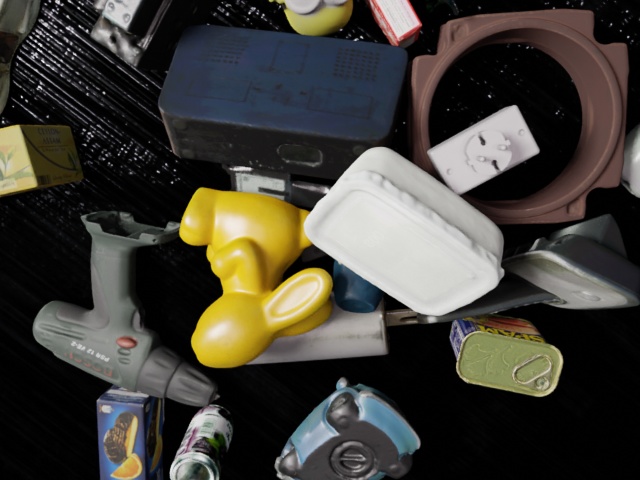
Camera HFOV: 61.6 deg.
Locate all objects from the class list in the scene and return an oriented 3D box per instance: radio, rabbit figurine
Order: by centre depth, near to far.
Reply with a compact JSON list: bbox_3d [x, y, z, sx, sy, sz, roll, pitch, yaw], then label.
[{"bbox_3d":[-0.034,-0.136,0.534,0.230,0.073,0.131,8,60,6],"label":"radio"},{"bbox_3d":[-0.066,0.049,0.548,0.162,0.121,0.173,11,64,5],"label":"rabbit figurine"}]

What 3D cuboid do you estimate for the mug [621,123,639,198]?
[{"bbox_3d":[0.355,-0.084,0.535,0.107,0.081,0.109,-37,102,22],"label":"mug"}]

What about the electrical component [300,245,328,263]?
[{"bbox_3d":[-0.001,-0.002,0.614,0.063,0.021,0.094,-21,98,10],"label":"electrical component"}]

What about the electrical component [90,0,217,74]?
[{"bbox_3d":[-0.163,-0.228,0.533,0.058,0.134,0.115,32,104,0],"label":"electrical component"}]

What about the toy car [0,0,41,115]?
[{"bbox_3d":[-0.368,-0.206,0.590,0.056,0.073,0.201,27,102,1],"label":"toy car"}]

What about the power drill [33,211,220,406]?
[{"bbox_3d":[-0.212,0.077,0.630,0.232,0.086,0.207,14,109,6],"label":"power drill"}]

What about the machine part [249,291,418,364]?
[{"bbox_3d":[-0.009,0.097,0.606,0.243,0.079,0.079,-7,100,7],"label":"machine part"}]

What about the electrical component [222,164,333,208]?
[{"bbox_3d":[-0.042,-0.066,0.577,0.119,0.048,0.074,6,138,7],"label":"electrical component"}]

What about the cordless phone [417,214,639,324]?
[{"bbox_3d":[0.192,0.047,0.527,0.184,0.146,0.088,-15,83,-7],"label":"cordless phone"}]

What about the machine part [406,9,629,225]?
[{"bbox_3d":[0.190,-0.117,0.539,0.202,0.087,0.200,-1,100,5],"label":"machine part"}]

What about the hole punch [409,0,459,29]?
[{"bbox_3d":[0.115,-0.280,0.506,0.092,0.116,0.142,-28,97,2],"label":"hole punch"}]

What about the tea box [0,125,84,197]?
[{"bbox_3d":[-0.372,-0.080,0.603,0.170,0.098,0.068,-12,100,7],"label":"tea box"}]

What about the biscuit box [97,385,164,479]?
[{"bbox_3d":[-0.235,0.282,0.673,0.063,0.059,0.202,3,101,6],"label":"biscuit box"}]

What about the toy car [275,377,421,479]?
[{"bbox_3d":[0.030,0.222,0.611,0.109,0.103,0.161,44,107,-8],"label":"toy car"}]

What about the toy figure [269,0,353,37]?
[{"bbox_3d":[-0.013,-0.295,0.532,0.082,0.089,0.180,-16,90,24],"label":"toy figure"}]

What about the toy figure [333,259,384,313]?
[{"bbox_3d":[0.048,-0.002,0.571,0.058,0.064,0.154,1,63,20],"label":"toy figure"}]
